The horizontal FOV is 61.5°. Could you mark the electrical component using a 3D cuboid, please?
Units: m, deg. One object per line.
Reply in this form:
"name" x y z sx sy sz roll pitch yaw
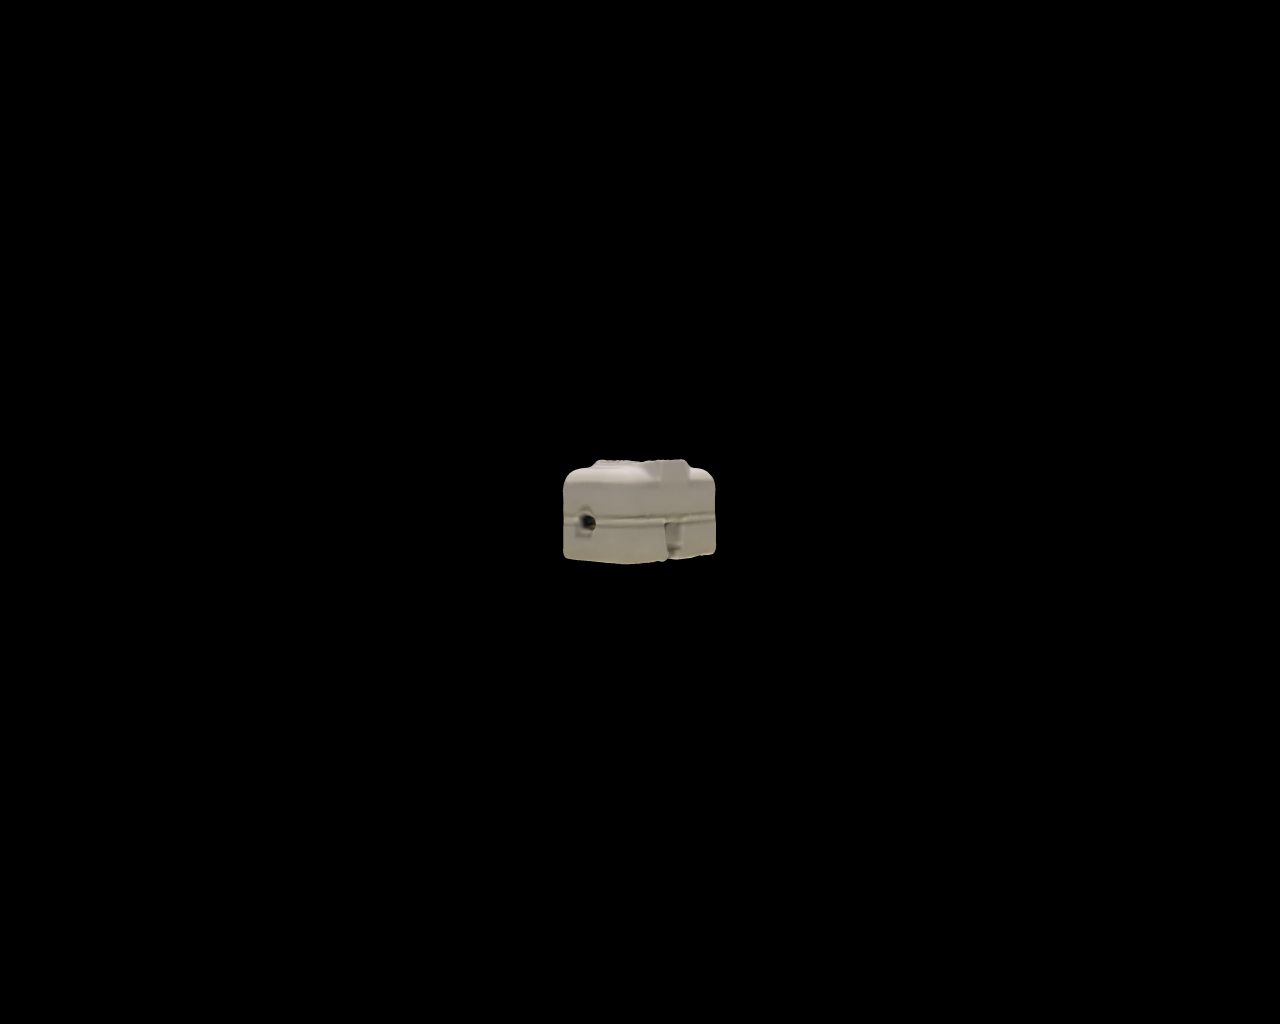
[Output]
"electrical component" 0.001 -0.003 0.650 0.054 0.059 0.095 2 3 43
